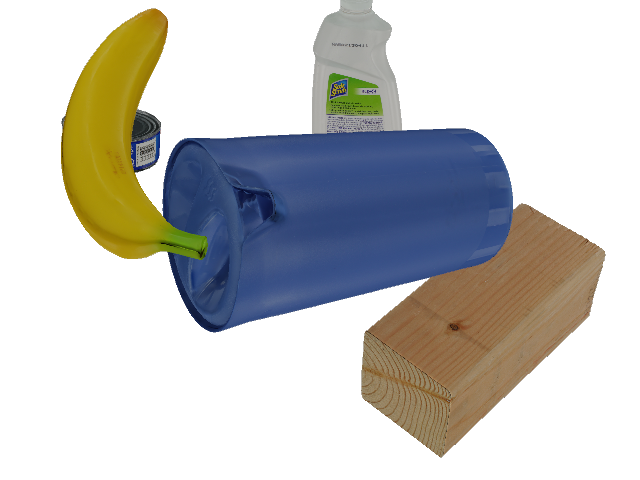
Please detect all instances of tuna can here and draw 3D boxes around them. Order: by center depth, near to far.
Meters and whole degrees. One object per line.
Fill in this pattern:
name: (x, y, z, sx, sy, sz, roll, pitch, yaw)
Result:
tuna can: (-0.184, -0.088, 0.939, 0.086, 0.034, 0.086, 5, 26, -2)

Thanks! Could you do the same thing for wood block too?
wood block: (0.137, 0.069, 0.894, 0.091, 0.090, 0.205, 35, 55, 30)

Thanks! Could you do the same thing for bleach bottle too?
bleach bottle: (0.042, -0.131, 1.082, 0.102, 0.251, 0.068, 0, 30, -1)

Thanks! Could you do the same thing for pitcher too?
pitcher: (0.011, -0.017, 0.787, 0.242, 0.145, 0.149, -8, 35, -28)

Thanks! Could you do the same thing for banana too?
banana: (-0.109, -0.057, 0.590, 0.069, 0.198, 0.037, -5, -39, -12)
